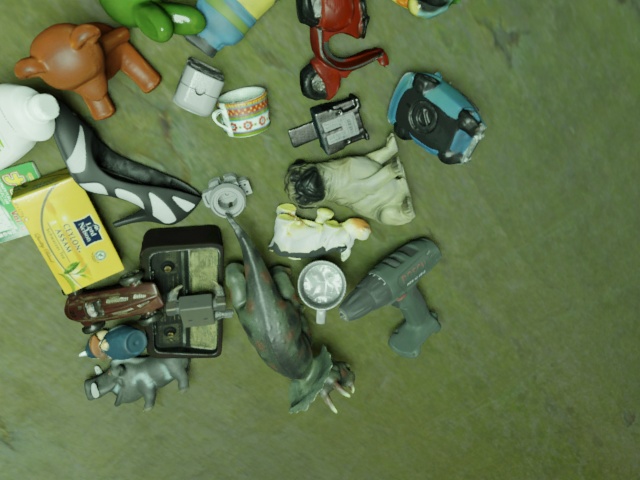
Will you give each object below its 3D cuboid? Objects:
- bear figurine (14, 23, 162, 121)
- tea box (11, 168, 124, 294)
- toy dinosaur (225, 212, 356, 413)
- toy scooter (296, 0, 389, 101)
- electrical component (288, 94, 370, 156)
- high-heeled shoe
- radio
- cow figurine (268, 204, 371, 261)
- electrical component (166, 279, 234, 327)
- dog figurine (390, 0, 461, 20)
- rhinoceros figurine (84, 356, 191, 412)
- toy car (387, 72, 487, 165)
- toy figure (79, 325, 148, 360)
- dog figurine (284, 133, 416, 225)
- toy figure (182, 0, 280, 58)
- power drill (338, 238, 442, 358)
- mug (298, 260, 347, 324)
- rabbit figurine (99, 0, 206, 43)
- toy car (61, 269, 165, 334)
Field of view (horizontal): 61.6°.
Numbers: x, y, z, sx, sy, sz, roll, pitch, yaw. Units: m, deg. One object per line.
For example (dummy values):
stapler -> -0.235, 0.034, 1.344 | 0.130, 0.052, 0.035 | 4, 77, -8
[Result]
bear figurine -> -0.286, -0.213, 0.680 | 0.120, 0.196, 0.131 | -32, 119, 1
tea box -> -0.381, -0.015, 0.819 | 0.098, 0.068, 0.169 | -26, 120, -15
toy dinosaur -> -0.066, 0.152, 0.898 | 0.131, 0.192, 0.404 | -31, 131, -1
toy scooter -> 0.036, -0.295, 0.776 | 0.135, 0.075, 0.183 | -7, 121, -8
electrical component -> 0.011, -0.176, 0.846 | 0.119, 0.048, 0.074 | -18, 118, -4
high-heeled shoe -> -0.279, -0.115, 0.787 | 0.145, 0.086, 0.248 | -22, 130, -6
radio -> -0.232, 0.091, 0.913 | 0.131, 0.073, 0.229 | 0, 116, -12
cow figurine -> -0.001, -0.002, 0.919 | 0.167, 0.068, 0.098 | 8, 120, -12
electrical component -> -0.194, 0.102, 0.863 | 0.102, 0.045, 0.078 | -9, 147, -4
dog figurine -> 0.134, -0.357, 0.685 | 0.191, 0.219, 0.108 | 34, 109, -24
rhinoceros figurine -> -0.327, 0.248, 0.973 | 0.190, 0.073, 0.111 | -19, 120, -2
toy car -> 0.194, -0.195, 0.836 | 0.103, 0.162, 0.109 | -31, 150, -40
toy figure -> -0.354, 0.177, 0.919 | 0.155, 0.058, 0.064 | -12, 141, 39
dog figurine -> 0.052, -0.072, 0.890 | 0.191, 0.121, 0.172 | -16, 117, 13
toy figure -> -0.107, -0.327, 0.727 | 0.089, 0.082, 0.180 | 31, 102, -36
power drill -> 0.138, 0.118, 0.970 | 0.232, 0.086, 0.207 | -42, 125, -23
mug -> 0.008, 0.087, 0.933 | 0.081, 0.107, 0.109 | -4, 90, 4
rabbit figurine -> -0.207, -0.323, 0.665 | 0.170, 0.121, 0.159 | -30, 98, 44
toy car -> -0.337, 0.103, 0.863 | 0.202, 0.053, 0.089 | -9, 106, 29
